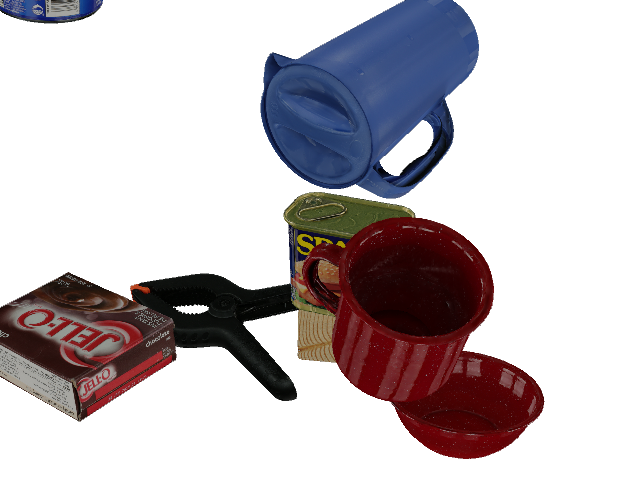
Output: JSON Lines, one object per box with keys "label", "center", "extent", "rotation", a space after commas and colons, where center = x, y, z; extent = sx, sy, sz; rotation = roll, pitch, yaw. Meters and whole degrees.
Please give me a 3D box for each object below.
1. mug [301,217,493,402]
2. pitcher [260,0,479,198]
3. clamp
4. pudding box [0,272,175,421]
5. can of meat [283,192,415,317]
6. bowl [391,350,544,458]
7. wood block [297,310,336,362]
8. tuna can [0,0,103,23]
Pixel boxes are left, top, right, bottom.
{"label": "mug", "center": [0.041, 0.041, 0.658], "extent": [0.117, 0.093, 0.081], "rotation": [25, -38, 11]}
{"label": "pitcher", "center": [0.068, -0.155, 1.091], "extent": [0.145, 0.149, 0.242], "rotation": [13, 37, 36]}
{"label": "clamp", "center": [-0.088, 0.079, 1.014], "extent": [0.210, 0.036, 0.164], "rotation": [7, 37, 12]}
{"label": "pudding box", "center": [-0.169, 0.070, 0.729], "extent": [0.114, 0.039, 0.089], "rotation": [17, 32, 34]}
{"label": "can of meat", "center": [0.023, 0.015, 0.861], "extent": [0.102, 0.084, 0.057], "rotation": [11, 32, 20]}
{"label": "bowl", "center": [0.144, 0.174, 1.089], "extent": [0.162, 0.055, 0.162], "rotation": [2, 24, -1]}
{"label": "wood block", "center": [0.034, 0.054, 1.228], "extent": [0.091, 0.090, 0.206], "rotation": [4, 22, 7]}
{"label": "tuna can", "center": [-0.206, -0.196, 0.803], "extent": [0.086, 0.034, 0.086], "rotation": [6, 36, -4]}
